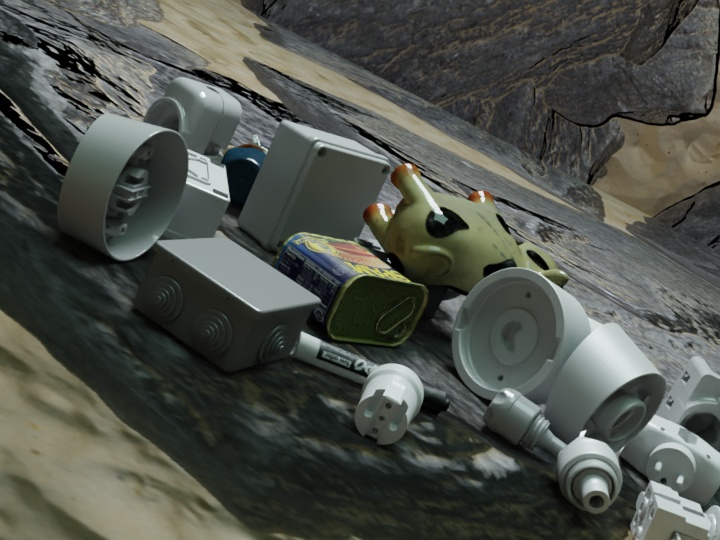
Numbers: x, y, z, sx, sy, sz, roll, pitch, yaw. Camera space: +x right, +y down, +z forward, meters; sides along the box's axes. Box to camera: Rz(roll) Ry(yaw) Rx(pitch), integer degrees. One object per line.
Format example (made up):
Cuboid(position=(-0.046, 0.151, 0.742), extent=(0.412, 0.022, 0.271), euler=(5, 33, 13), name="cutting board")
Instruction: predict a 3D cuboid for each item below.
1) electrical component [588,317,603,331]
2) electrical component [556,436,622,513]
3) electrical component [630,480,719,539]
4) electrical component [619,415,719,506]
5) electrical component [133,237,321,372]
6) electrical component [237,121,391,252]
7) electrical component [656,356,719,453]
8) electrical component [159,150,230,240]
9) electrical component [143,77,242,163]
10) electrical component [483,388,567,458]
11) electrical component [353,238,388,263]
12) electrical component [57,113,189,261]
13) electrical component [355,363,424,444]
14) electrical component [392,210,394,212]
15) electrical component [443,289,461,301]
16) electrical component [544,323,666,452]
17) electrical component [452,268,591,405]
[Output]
Cuboid(position=(0.219, 0.079, 1.040), extent=(0.080, 0.051, 0.080), euler=(25, 15, -7), name="electrical component")
Cuboid(position=(0.157, 0.143, 0.732), extent=(0.043, 0.043, 0.062), euler=(27, 16, -3), name="electrical component")
Cuboid(position=(0.218, 0.176, 0.725), extent=(0.055, 0.048, 0.066), euler=(20, 14, 4), name="electrical component")
Cuboid(position=(0.248, 0.154, 0.855), extent=(0.077, 0.043, 0.079), euler=(31, 16, 15), name="electrical component")
Cuboid(position=(-0.088, 0.022, 0.706), extent=(0.100, 0.048, 0.100), euler=(32, 15, 19), name="electrical component")
Cuboid(position=(-0.041, -0.069, 0.981), extent=(0.056, 0.108, 0.109), euler=(35, 16, 37), name="electrical component")
Cuboid(position=(0.289, 0.129, 0.918), extent=(0.050, 0.089, 0.055), euler=(27, 15, -2), name="electrical component")
Cuboid(position=(-0.164, -0.068, 0.861), extent=(0.109, 0.056, 0.108), euler=(23, 15, -17), name="electrical component")
Cuboid(position=(-0.159, -0.123, 0.982), extent=(0.059, 0.095, 0.054), euler=(9, 23, -50), name="electrical component")
Cuboid(position=(0.123, 0.115, 0.787), extent=(0.061, 0.035, 0.035), euler=(35, 16, 16), name="electrical component")
Cuboid(position=(0.000, 0.000, 0.937), extent=(0.040, 0.046, 0.040), euler=(25, 15, -7), name="electrical component")
Cuboid(position=(-0.166, -0.058, 0.751), extent=(0.064, 0.099, 0.099), euler=(21, 15, 2), name="electrical component")
Cuboid(position=(0.018, 0.087, 0.692), extent=(0.040, 0.040, 0.046), euler=(28, 21, 3), name="electrical component")
Cuboid(position=(0.050, -0.020, 1.088), extent=(0.066, 0.047, 0.076), euler=(25, 14, -5), name="electrical component")
Cuboid(position=(0.073, -0.002, 1.027), extent=(0.048, 0.055, 0.066), euler=(-15, -19, 31), name="electrical component")
Cuboid(position=(0.187, 0.097, 0.834), extent=(0.099, 0.099, 0.064), euler=(12, 28, -45), name="electrical component")
Cuboid(position=(0.135, 0.058, 0.869), extent=(0.060, 0.108, 0.108), euler=(21, 15, -44), name="electrical component")
